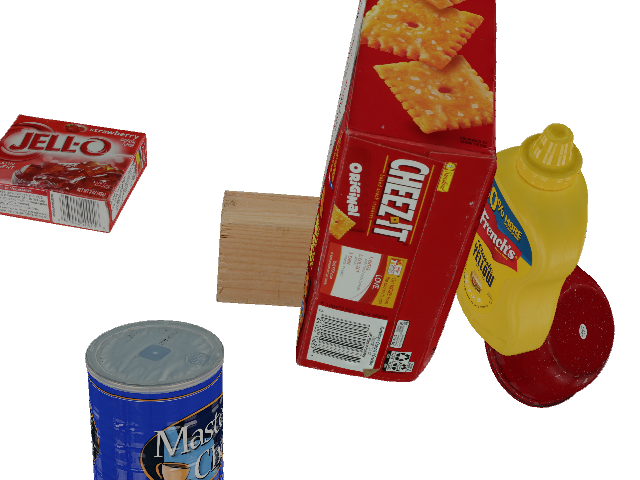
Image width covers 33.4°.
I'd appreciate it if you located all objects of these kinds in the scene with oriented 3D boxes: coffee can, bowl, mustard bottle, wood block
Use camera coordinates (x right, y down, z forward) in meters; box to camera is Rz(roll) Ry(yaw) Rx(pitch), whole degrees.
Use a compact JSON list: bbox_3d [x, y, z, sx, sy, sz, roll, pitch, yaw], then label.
[{"bbox_3d":[-0.125,0.146,0.821,0.103,0.140,0.103,2,23,-1],"label":"coffee can"},{"bbox_3d":[0.242,0.090,1.070,0.161,0.162,0.055,0,-1,-32],"label":"bowl"},{"bbox_3d":[0.142,-0.008,0.739,0.058,0.096,0.192,-11,-36,-14],"label":"mustard bottle"},{"bbox_3d":[0.003,0.012,1.062,0.206,0.091,0.090,4,20,-4],"label":"wood block"}]

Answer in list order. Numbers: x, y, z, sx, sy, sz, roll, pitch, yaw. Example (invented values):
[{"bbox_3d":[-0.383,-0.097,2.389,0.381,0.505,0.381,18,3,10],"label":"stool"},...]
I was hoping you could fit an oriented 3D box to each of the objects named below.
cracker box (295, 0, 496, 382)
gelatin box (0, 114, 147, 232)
[{"bbox_3d":[0.043,-0.060,0.552,0.072,0.213,0.164,11,-43,0],"label":"cracker box"},{"bbox_3d":[-0.163,-0.044,0.672,0.089,0.030,0.073,10,40,7],"label":"gelatin box"}]
